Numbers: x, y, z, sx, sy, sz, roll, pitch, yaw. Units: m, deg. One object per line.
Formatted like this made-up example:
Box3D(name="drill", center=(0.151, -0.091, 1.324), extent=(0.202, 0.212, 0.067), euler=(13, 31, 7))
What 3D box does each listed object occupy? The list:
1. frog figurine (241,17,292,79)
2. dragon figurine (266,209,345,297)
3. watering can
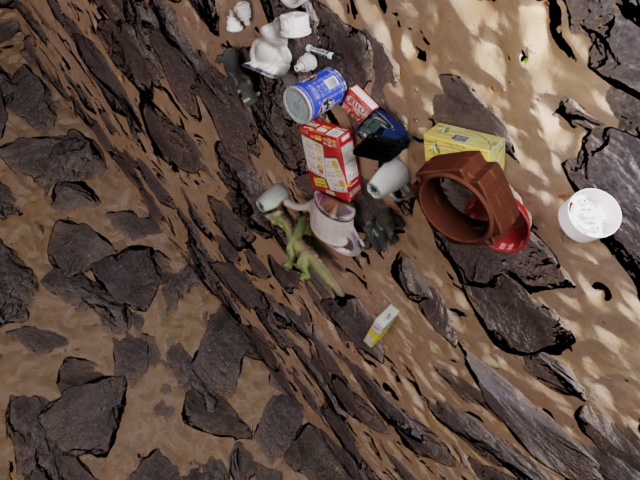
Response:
Box3D(name="frog figurine", center=(-0.131, -0.537, 1.434), extent=(0.139, 0.122, 0.157), euler=(37, 111, 40))
Box3D(name="dragon figurine", center=(-0.047, 0.016, 1.872), extent=(0.415, 0.124, 0.237), euler=(32, 136, 31))
Box3D(name="watering can", center=(0.005, -0.084, 1.676), extent=(0.351, 0.105, 0.219), euler=(39, 146, 22))
